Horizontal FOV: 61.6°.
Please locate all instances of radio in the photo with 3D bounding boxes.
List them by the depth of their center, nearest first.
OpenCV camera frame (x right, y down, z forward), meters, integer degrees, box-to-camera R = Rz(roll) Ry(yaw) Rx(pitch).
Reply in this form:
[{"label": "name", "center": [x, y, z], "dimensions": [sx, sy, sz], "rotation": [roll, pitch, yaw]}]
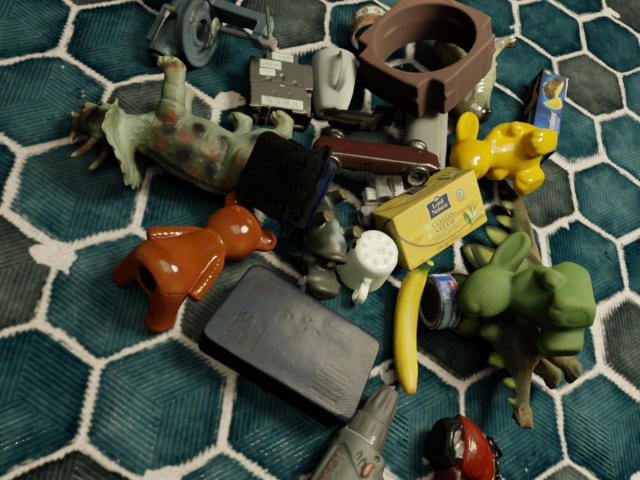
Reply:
[{"label": "radio", "center": [-0.039, 0.145, 0.747], "dimensions": [0.229, 0.073, 0.131], "rotation": [32, 61, -3]}]

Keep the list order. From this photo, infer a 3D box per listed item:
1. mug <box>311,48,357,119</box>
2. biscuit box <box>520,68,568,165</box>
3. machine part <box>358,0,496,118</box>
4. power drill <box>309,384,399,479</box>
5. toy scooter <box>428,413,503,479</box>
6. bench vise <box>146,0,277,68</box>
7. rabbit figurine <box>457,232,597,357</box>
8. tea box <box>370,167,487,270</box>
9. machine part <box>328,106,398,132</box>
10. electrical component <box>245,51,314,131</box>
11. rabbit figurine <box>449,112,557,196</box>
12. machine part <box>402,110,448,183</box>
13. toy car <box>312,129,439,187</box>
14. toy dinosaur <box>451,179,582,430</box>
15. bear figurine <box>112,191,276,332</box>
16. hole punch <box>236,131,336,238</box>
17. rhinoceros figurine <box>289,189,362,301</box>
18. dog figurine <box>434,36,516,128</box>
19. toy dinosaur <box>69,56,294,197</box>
[{"label": "mug", "center": [0.028, -0.270, 0.935], "dimensions": [0.081, 0.109, 0.107], "rotation": [8, 77, -22]}, {"label": "biscuit box", "center": [0.441, -0.246, 1.070], "dimensions": [0.059, 0.062, 0.202], "rotation": [23, 62, -5]}, {"label": "machine part", "center": [0.183, -0.323, 0.939], "dimensions": [0.202, 0.087, 0.201], "rotation": [37, 74, 29]}, {"label": "power drill", "center": [0.088, 0.320, 0.672], "dimensions": [0.207, 0.085, 0.232], "rotation": [36, 66, 25]}, {"label": "toy scooter", "center": [0.211, 0.340, 0.735], "dimensions": [0.135, 0.075, 0.184], "rotation": [18, 66, -8]}, {"label": "bench vise", "center": [-0.172, -0.376, 0.896], "dimensions": [0.241, 0.128, 0.223], "rotation": [21, 69, 13]}, {"label": "rabbit figurine", "center": [0.282, 0.067, 0.755], "dimensions": [0.170, 0.121, 0.159], "rotation": [4, 56, 14]}, {"label": "tea box", "center": [0.177, -0.037, 0.863], "dimensions": [0.170, 0.068, 0.098], "rotation": [-31, 115, -17]}, {"label": "machine part", "center": [0.079, -0.207, 0.921], "dimensions": [0.139, 0.084, 0.039], "rotation": [-23, 115, -49]}, {"label": "electrical component", "center": [-0.070, -0.260, 0.923], "dimensions": [0.115, 0.058, 0.134], "rotation": [7, 65, -16]}, {"label": "rabbit figurine", "center": [0.295, -0.156, 0.934], "dimensions": [0.173, 0.121, 0.162], "rotation": [-19, 51, -22]}, {"label": "machine part", "center": [0.187, -0.182, 0.957], "dimensions": [0.079, 0.079, 0.243], "rotation": [13, 64, -11]}, {"label": "toy car", "center": [0.087, -0.128, 0.855], "dimensions": [0.202, 0.053, 0.089], "rotation": [8, 39, 0]}, {"label": "toy dinosaur", "center": [0.319, 0.074, 0.871], "dimensions": [0.199, 0.105, 0.471], "rotation": [21, 52, -3]}, {"label": "bear figurine", "center": [-0.169, 0.020, 0.753], "dimensions": [0.120, 0.132, 0.196], "rotation": [50, 45, 7]}, {"label": "hole punch", "center": [-0.041, -0.084, 0.771], "dimensions": [0.116, 0.092, 0.142], "rotation": [31, 100, 15]}, {"label": "rhinoceros figurine", "center": [-0.002, -0.002, 0.804], "dimensions": [0.073, 0.112, 0.190], "rotation": [22, 45, -37]}, {"label": "dog figurine", "center": [0.265, -0.318, 1.023], "dimensions": [0.172, 0.121, 0.190], "rotation": [25, 70, 8]}, {"label": "toy dinosaur", "center": [-0.168, -0.132, 0.809], "dimensions": [0.405, 0.131, 0.192], "rotation": [20, 79, -19]}]
